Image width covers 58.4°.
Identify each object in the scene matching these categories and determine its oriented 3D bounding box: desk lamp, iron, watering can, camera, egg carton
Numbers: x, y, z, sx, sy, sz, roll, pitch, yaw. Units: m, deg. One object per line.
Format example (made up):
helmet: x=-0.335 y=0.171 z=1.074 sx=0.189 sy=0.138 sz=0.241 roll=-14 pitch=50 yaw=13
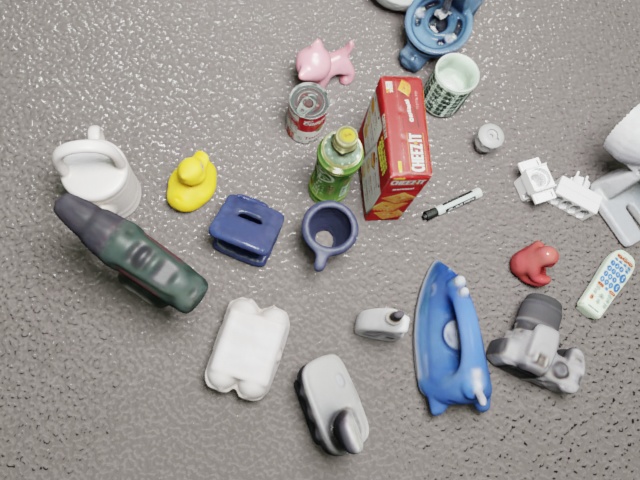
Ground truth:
desk lamp: x=0.565 y=-0.119 z=0.985 sx=0.118 sy=0.213 sz=0.203 roll=-29 pitch=80 yaw=-13
iron: x=0.218 y=0.143 z=0.908 sx=0.119 sy=0.141 sz=0.258 roll=-3 pitch=75 yaw=-8
watering can: x=-0.337 y=-0.095 z=0.873 sx=0.101 sy=0.194 sz=0.173 roll=-29 pitch=80 yaw=-13
camera: x=0.370 y=0.165 z=0.943 sx=0.143 sy=0.100 sz=0.137 roll=25 pitch=73 yaw=0
egg carton: x=-0.111 y=0.170 z=0.896 sx=0.107 sy=0.069 sz=0.150 roll=17 pitch=74 yaw=-2

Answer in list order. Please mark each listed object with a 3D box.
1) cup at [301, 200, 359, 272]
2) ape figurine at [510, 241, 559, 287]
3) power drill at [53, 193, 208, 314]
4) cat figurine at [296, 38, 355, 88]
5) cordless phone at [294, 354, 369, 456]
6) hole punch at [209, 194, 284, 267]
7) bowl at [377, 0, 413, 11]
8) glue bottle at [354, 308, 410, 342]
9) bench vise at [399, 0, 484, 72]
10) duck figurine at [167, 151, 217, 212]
cup: x=0.009 y=0.003 z=0.943 sx=0.091 sy=0.095 sz=0.118 roll=15 pitch=74 yaw=-3
ape figurine: x=0.375 y=0.036 z=0.983 sx=0.076 sy=0.092 sz=0.078 roll=16 pitch=74 yaw=-3
power drill: x=-0.266 y=0.033 z=0.841 sx=0.229 sy=0.208 sz=0.076 roll=32 pitch=74 yaw=2
cat figurine: x=0.007 y=-0.316 z=1.016 sx=0.128 sy=0.117 sz=0.067 roll=-27 pitch=80 yaw=-13
cordless phone: x=0.025 y=0.240 z=0.835 sx=0.094 sy=0.185 sz=0.147 roll=-23 pitch=79 yaw=-12
hole punch: x=-0.120 y=-0.023 z=0.936 sx=0.108 sy=0.091 sz=0.101 roll=21 pitch=73 yaw=-1
bowl: x=0.156 y=-0.506 z=1.109 sx=0.167 sy=0.074 sz=0.167 roll=2 pitch=75 yaw=-7
glue bottle: x=0.104 y=0.127 z=0.881 sx=0.078 sy=0.173 sz=0.037 roll=13 pitch=74 yaw=-3
bench vise: x=0.231 y=-0.428 z=1.022 sx=0.121 sy=0.219 sz=0.207 roll=26 pitch=73 yaw=1
duck figurine: x=-0.214 y=-0.101 z=0.947 sx=0.077 sy=0.086 sz=0.105 roll=30 pitch=74 yaw=2
